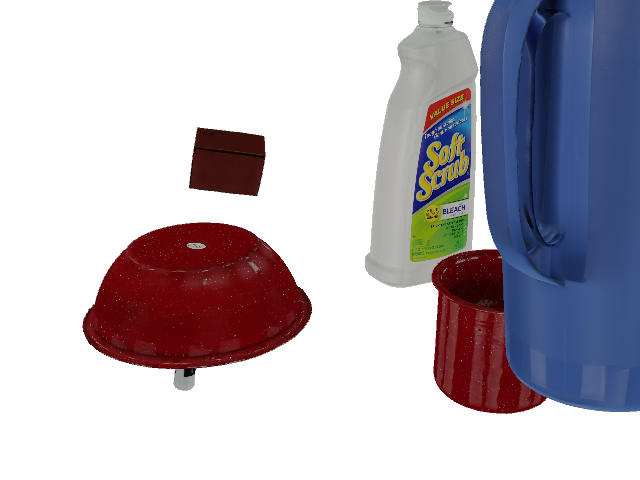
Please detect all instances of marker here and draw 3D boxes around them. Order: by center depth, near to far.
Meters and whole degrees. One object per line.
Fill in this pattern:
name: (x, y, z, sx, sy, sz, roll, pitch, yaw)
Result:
marker: (-0.117, 0.079, 0.946, 0.020, 0.121, 0.020, 7, 27, -4)

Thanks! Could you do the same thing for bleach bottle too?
bleach bottle: (0.093, -0.089, 0.970, 0.102, 0.251, 0.068, -12, 24, -28)

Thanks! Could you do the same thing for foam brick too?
foam brick: (-0.102, -0.086, 1.169, 0.078, 0.051, 0.053, 7, 29, -6)

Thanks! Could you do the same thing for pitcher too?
pitcher: (0.145, -0.035, 0.548, 0.149, 0.243, 0.145, -3, 21, -1)

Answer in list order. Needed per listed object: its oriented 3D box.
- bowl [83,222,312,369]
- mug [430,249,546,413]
bowl: (-0.087, 0.029, 0.746, 0.162, 0.055, 0.162, -2, 22, 0)
mug: (0.117, 0.057, 0.725, 0.093, 0.081, 0.117, -1, 25, -5)
